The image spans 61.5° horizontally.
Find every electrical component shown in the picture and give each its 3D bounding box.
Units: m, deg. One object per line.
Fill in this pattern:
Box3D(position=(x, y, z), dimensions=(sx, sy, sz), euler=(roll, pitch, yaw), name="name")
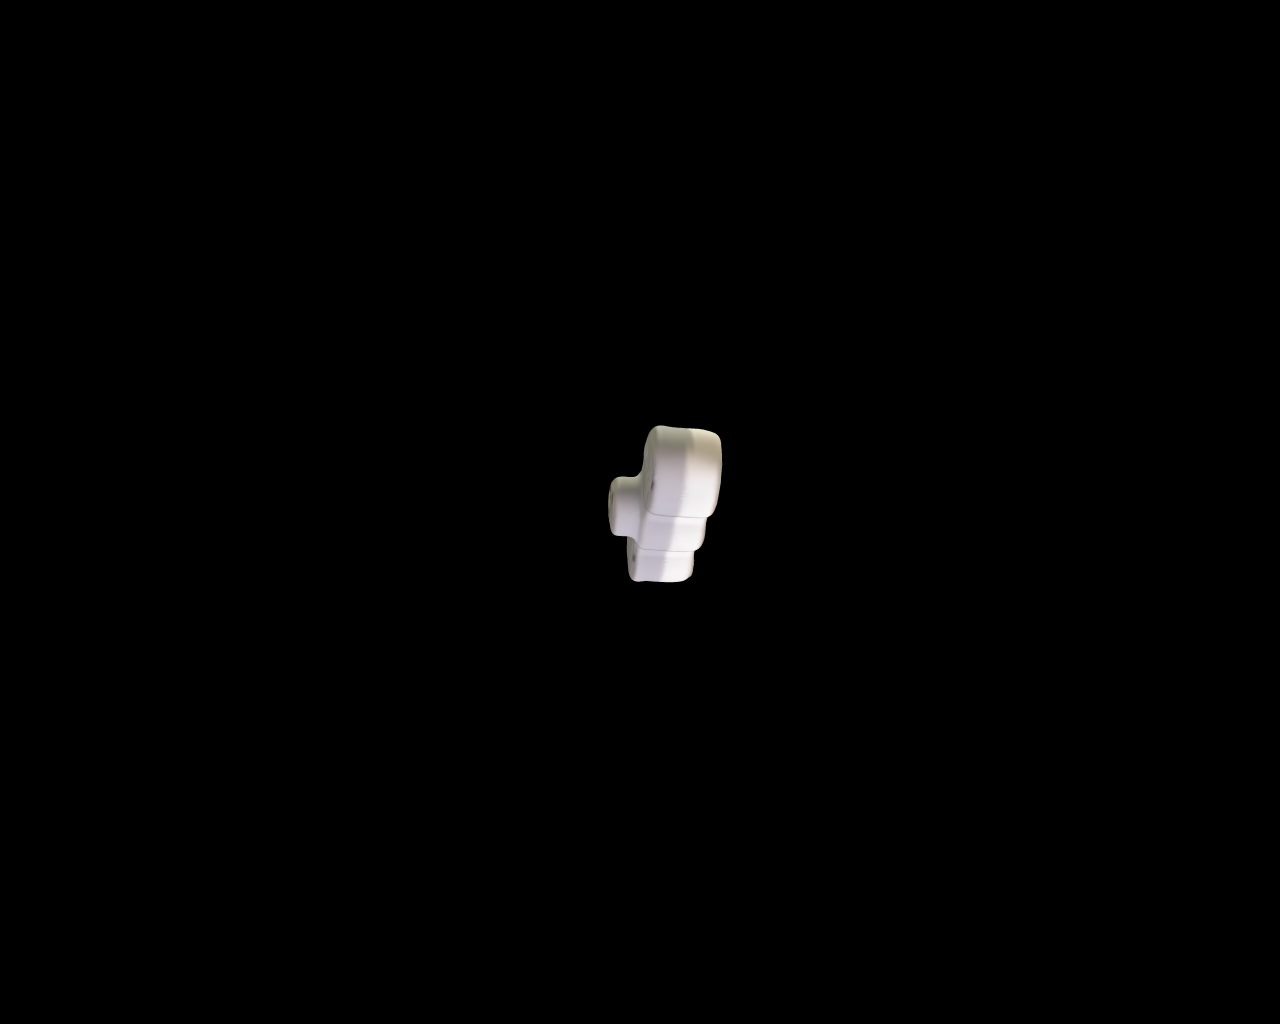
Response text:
Box3D(position=(0.001, -0.003, 0.650), dimensions=(0.074, 0.052, 0.138), euler=(4, -29, -6), name="electrical component")
